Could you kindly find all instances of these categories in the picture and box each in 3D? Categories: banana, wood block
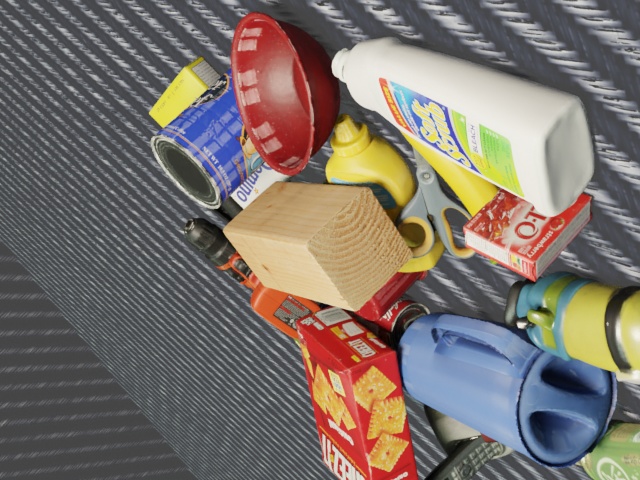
[{"bbox_3d":[0.138,-0.044,0.994,0.070,0.037,0.197,-4,129,49],"label":"banana"},{"bbox_3d":[-0.008,0.002,1.118,0.090,0.090,0.206,54,161,-21],"label":"wood block"}]

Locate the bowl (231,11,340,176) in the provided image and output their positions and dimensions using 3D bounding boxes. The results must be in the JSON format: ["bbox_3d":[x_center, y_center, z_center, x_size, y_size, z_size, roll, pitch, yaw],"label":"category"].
[{"bbox_3d":[-0.027,-0.147,1.043,0.162,0.055,0.162,41,140,46],"label":"bowl"}]

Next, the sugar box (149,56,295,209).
[{"bbox_3d":[-0.110,-0.120,1.259,0.176,0.048,0.093,46,131,0],"label":"sugar box"}]

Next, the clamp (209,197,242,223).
[{"bbox_3d":[-0.099,-0.019,1.484,0.171,0.039,0.120,47,173,-12],"label":"clamp"}]

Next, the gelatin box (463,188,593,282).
[{"bbox_3d":[0.178,-0.016,0.910,0.073,0.089,0.030,30,152,34],"label":"gelatin box"}]

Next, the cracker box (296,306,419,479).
[{"bbox_3d":[0.044,0.207,1.294,0.164,0.072,0.214,-144,40,-61],"label":"cracker box"}]

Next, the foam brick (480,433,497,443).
[{"bbox_3d":[0.224,0.199,1.240,0.078,0.053,0.051,-8,130,31],"label":"foam brick"}]

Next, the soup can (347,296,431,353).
[{"bbox_3d":[0.081,0.098,1.329,0.102,0.068,0.068,20,149,49],"label":"soup can"}]

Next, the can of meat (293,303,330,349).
[{"bbox_3d":[0.019,0.132,1.483,0.102,0.083,0.058,49,159,-11],"label":"can of meat"}]

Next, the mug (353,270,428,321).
[{"bbox_3d":[0.068,0.037,1.221,0.093,0.081,0.117,49,159,-13],"label":"mug"}]

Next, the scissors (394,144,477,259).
[{"bbox_3d":[0.090,-0.053,1.043,0.096,0.016,0.201,-21,122,23],"label":"scissors"}]

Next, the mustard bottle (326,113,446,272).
[{"bbox_3d":[0.058,-0.051,1.105,0.096,0.058,0.191,12,142,42],"label":"mustard bottle"}]

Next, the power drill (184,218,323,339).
[{"bbox_3d":[-0.090,0.049,1.451,0.184,0.057,0.188,35,-175,-35],"label":"power drill"}]

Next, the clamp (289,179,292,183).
[{"bbox_3d":[-0.010,0.022,1.333,0.210,0.036,0.165,45,147,18],"label":"clamp"}]

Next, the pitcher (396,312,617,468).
[{"bbox_3d":[0.183,0.141,1.148,0.243,0.144,0.149,12,106,59],"label":"pitcher"}]

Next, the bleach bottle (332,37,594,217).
[{"bbox_3d":[0.108,-0.110,0.904,0.251,0.068,0.102,29,153,40],"label":"bleach bottle"}]

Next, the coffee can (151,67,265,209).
[{"bbox_3d":[-0.097,-0.117,1.154,0.103,0.140,0.103,37,158,18],"label":"coffee can"}]
